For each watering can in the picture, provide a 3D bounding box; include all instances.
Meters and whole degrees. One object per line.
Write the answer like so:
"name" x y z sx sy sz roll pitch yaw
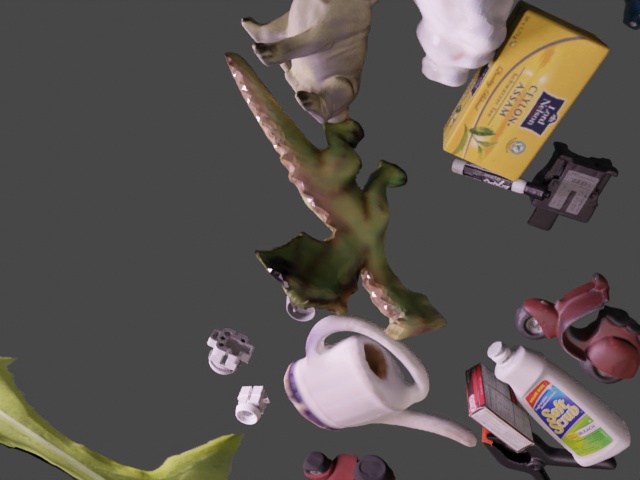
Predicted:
"watering can" 0.088 0.260 0.852 0.222 0.106 0.344 -30 111 29

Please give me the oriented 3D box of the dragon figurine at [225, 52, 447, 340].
"dragon figurine" 0.002 -0.031 0.610 0.407 0.248 0.120 40 128 -15

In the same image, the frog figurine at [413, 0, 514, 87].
"frog figurine" 0.133 -0.237 0.521 0.139 0.124 0.156 52 136 18
